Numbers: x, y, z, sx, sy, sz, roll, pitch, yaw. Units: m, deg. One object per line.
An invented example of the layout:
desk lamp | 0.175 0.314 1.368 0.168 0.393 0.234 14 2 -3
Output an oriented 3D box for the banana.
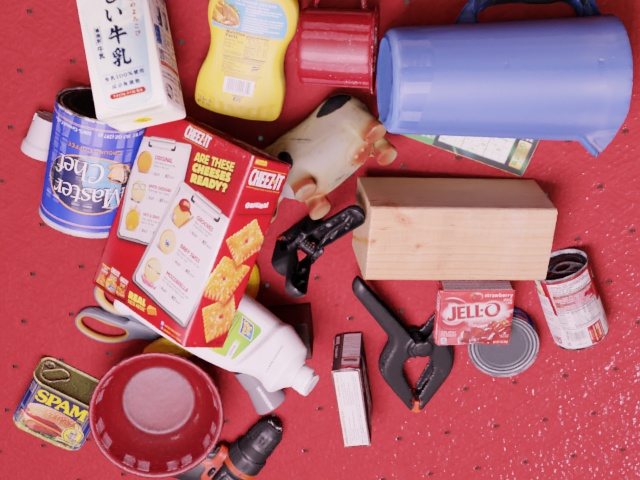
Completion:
banana | -0.132 0.089 1.297 0.069 0.037 0.198 41 102 2

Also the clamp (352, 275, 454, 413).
clamp | 0.109 0.120 1.296 0.164 0.036 0.210 2 120 -10

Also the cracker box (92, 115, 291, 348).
cracker box | -0.140 -0.014 1.143 0.164 0.072 0.214 29 102 36

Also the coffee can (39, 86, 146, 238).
coffee can | -0.252 -0.087 1.187 0.102 0.102 0.140 13 115 -4

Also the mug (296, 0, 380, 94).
mug | 0.020 -0.215 1.125 0.081 0.093 0.117 4 102 6

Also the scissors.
scissors | -0.201 0.102 1.322 0.201 0.016 0.096 10 115 -3

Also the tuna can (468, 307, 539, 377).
tuna can | 0.222 0.123 1.301 0.086 0.033 0.086 1 116 2

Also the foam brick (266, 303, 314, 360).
foam brick | -0.048 0.114 1.300 0.078 0.051 0.053 -5 116 5

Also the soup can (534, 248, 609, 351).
soup can | 0.295 0.071 1.255 0.068 0.068 0.102 -18 114 11

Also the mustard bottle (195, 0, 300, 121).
mustard bottle | -0.073 -0.228 1.135 0.096 0.058 0.192 13 116 1

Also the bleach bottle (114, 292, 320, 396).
bleach bottle | -0.113 0.104 1.229 0.251 0.068 0.103 33 101 18

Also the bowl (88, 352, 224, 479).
bowl | -0.197 0.204 1.294 0.162 0.055 0.162 -1 103 -5

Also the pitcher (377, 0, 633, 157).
pitcher | 0.184 -0.175 1.097 0.242 0.149 0.145 -1 124 -6

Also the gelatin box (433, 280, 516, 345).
gelatin box | 0.179 0.085 1.245 0.089 0.030 0.073 0 115 -3

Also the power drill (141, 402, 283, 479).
power drill | -0.164 0.263 1.374 0.187 0.057 0.185 35 109 -12

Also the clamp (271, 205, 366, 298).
clamp | -0.008 0.001 1.194 0.120 0.171 0.039 -43 107 -3

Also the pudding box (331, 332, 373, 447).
pudding box | 0.041 0.183 1.308 0.039 0.090 0.113 -8 114 7

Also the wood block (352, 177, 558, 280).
wood block | 0.147 -0.013 1.192 0.206 0.091 0.090 0 117 -8

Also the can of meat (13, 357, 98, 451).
can of meat | -0.329 0.211 1.359 0.102 0.057 0.084 28 116 -10
